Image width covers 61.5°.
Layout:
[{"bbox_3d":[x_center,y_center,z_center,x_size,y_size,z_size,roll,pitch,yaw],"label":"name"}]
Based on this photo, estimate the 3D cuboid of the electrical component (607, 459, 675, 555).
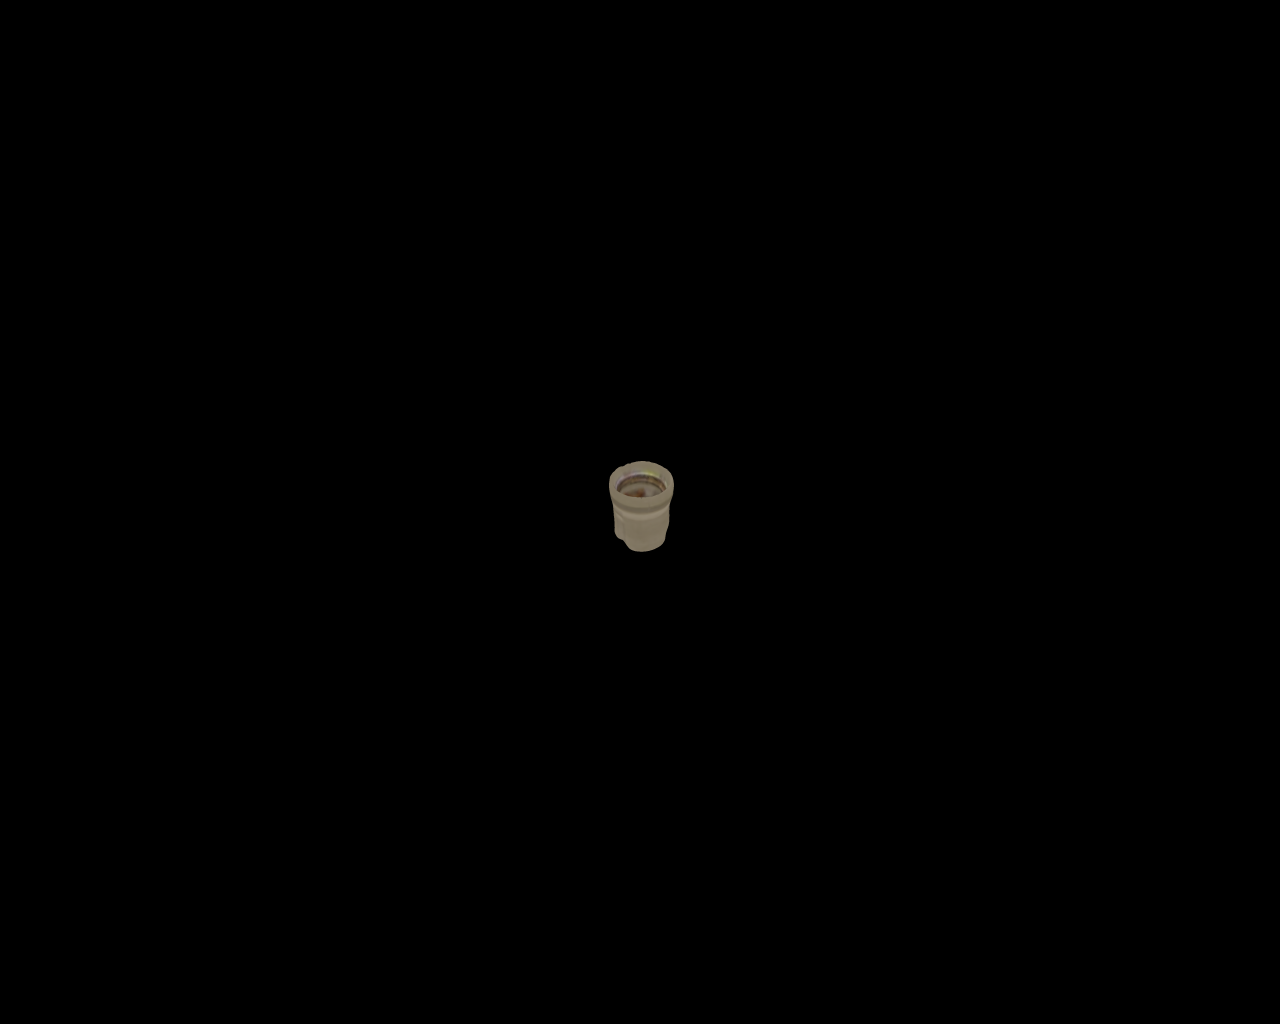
[{"bbox_3d":[0.001,-0.003,0.650,0.040,0.046,0.040,0,38,0],"label":"electrical component"}]
